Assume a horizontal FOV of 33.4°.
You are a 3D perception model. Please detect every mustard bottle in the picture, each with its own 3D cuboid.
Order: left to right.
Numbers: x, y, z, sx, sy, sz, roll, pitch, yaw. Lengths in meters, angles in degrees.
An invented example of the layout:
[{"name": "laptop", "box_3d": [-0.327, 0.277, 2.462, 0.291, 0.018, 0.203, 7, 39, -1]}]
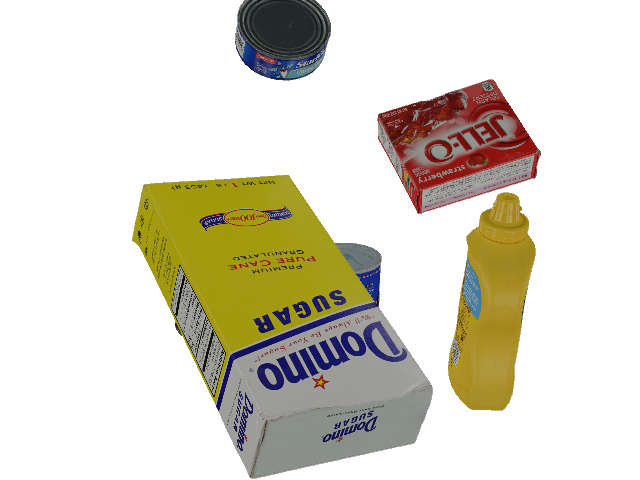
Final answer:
[{"name": "mustard bottle", "box_3d": [0.149, 0.047, 0.926, 0.058, 0.192, 0.096, 3, 30, 0]}]

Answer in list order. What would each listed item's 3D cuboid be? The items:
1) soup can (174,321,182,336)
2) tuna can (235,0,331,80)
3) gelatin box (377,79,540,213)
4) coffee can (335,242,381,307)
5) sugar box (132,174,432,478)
[{"name": "soup can", "box_3d": [-0.084, 0.021, 0.839, 0.068, 0.102, 0.068, -1, 24, 0]}, {"name": "tuna can", "box_3d": [-0.035, -0.188, 0.976, 0.086, 0.086, 0.034, 0, -32, -11]}, {"name": "gelatin box", "box_3d": [0.092, -0.065, 0.719, 0.089, 0.073, 0.030, -18, -35, -8]}, {"name": "coffee can", "box_3d": [0.034, 0.086, 1.514, 0.103, 0.140, 0.103, 0, 21, 0]}, {"name": "sugar box", "box_3d": [-0.025, 0.034, 0.549, 0.093, 0.048, 0.176, -7, 40, -29]}]
